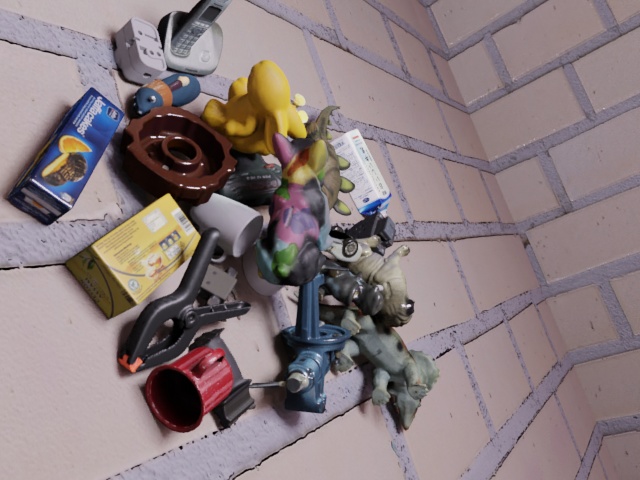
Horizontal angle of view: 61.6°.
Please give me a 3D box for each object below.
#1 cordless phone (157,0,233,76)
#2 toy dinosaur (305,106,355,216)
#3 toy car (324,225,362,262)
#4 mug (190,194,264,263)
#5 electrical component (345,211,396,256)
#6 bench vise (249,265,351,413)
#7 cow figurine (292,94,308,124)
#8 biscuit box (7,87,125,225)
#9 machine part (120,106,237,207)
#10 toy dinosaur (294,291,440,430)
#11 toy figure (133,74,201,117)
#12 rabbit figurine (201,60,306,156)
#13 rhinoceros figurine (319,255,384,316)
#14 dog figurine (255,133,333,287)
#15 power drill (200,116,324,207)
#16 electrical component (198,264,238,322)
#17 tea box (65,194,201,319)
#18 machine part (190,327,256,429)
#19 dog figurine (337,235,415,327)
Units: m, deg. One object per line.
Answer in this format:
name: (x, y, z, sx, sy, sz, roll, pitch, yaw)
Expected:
cordless phone: (-0.207, -0.391, 0.985, 0.146, 0.184, 0.088, -13, 75, -58)
toy dinosaur: (-0.004, -0.163, 1.209, 0.198, 0.105, 0.471, 41, 47, -45)
toy car: (-0.002, -0.003, 1.047, 0.201, 0.056, 0.074, 15, 18, -38)
mug: (-0.165, -0.023, 0.885, 0.107, 0.109, 0.080, 34, 0, 15)
electrical component: (0.110, -0.002, 1.227, 0.058, 0.134, 0.115, 48, 34, -22)
bench vise: (-0.018, 0.158, 0.911, 0.223, 0.129, 0.240, -5, 97, -65)
cow figurine: (-0.115, -0.263, 1.135, 0.167, 0.098, 0.068, -8, 80, -38)
biscuit box: (-0.334, -0.118, 0.723, 0.062, 0.059, 0.203, 41, 38, -33)
machine part: (-0.223, -0.131, 0.849, 0.179, 0.056, 0.179, 19, 44, -19)
toy dinosaur: (0.111, 0.215, 1.106, 0.404, 0.131, 0.192, 51, 16, -7)
toy figure: (-0.265, -0.244, 0.913, 0.058, 0.064, 0.154, 25, 34, 15)
rabbit figurine: (-0.102, -0.214, 0.888, 0.122, 0.173, 0.162, -36, 86, -38)
rhinoceros figurine: (0.037, 0.085, 1.038, 0.191, 0.073, 0.112, 30, 10, 37)
dog figurine: (-0.040, -0.058, 0.858, 0.191, 0.109, 0.219, -63, 159, -49)
power drill: (-0.122, -0.158, 1.005, 0.232, 0.086, 0.207, -22, 86, -35)
electrical component: (-0.168, 0.081, 0.849, 0.078, 0.045, 0.102, 24, 39, -8)
tea box: (-0.249, 0.018, 0.747, 0.098, 0.068, 0.170, 57, 33, -12)
machine part: (-0.145, 0.202, 0.801, 0.084, 0.039, 0.139, -21, 88, -53)
dog figurine: (0.107, 0.089, 1.098, 0.191, 0.172, 0.121, -74, 164, -57)
